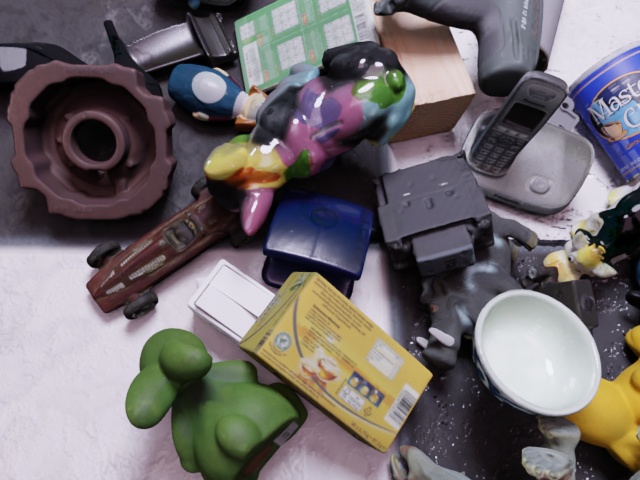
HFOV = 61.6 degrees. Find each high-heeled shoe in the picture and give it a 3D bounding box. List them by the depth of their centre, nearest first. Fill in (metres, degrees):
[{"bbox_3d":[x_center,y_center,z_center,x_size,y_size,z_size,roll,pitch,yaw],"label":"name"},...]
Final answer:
[{"bbox_3d":[-0.309,-0.164,0.637,0.249,0.086,0.145,-12,105,9],"label":"high-heeled shoe"}]

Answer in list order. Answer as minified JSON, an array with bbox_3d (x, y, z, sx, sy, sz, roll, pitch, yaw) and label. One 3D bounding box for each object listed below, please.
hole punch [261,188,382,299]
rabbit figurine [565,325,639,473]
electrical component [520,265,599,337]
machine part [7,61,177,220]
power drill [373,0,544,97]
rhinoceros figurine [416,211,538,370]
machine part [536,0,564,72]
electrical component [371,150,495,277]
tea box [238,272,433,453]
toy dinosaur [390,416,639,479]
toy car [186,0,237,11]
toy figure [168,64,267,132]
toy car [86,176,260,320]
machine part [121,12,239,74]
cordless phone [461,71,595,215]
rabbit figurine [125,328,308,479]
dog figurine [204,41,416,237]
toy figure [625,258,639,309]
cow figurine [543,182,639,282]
[{"bbox_3d":[-0.001,-0.002,0.590,0.142,0.092,0.116,14,68,2],"label":"hole punch"},{"bbox_3d":[0.334,0.172,0.569,0.173,0.122,0.162,-15,84,5],"label":"rabbit figurine"},{"bbox_3d":[0.259,0.077,0.594,0.045,0.078,0.102,-1,84,-19],"label":"electrical component"},{"bbox_3d":[-0.240,-0.106,0.581,0.179,0.056,0.179,-1,103,-4],"label":"machine part"},{"bbox_3d":[0.164,-0.283,0.610,0.207,0.086,0.232,16,66,-26],"label":"power drill"},{"bbox_3d":[0.169,0.053,0.595,0.112,0.073,0.190,22,73,1],"label":"rhinoceros figurine"},{"bbox_3d":[0.281,-0.303,0.712,0.079,0.079,0.243,19,71,1],"label":"machine part"},{"bbox_3d":[0.123,-0.025,0.584,0.115,0.058,0.134,-18,48,11],"label":"electrical component"},{"bbox_3d":[0.016,0.119,0.535,0.169,0.068,0.098,43,71,-14],"label":"tea box"},{"bbox_3d":[0.263,0.269,0.474,0.405,0.131,0.192,10,103,6],"label":"toy dinosaur"},{"bbox_3d":[-0.128,-0.354,0.673,0.102,0.162,0.109,31,55,-42],"label":"toy car"},{"bbox_3d":[-0.104,-0.162,0.647,0.154,0.058,0.064,22,111,0],"label":"toy figure"},{"bbox_3d":[-0.162,0.004,0.592,0.202,0.053,0.089,-35,82,-15],"label":"toy car"},{"bbox_3d":[-0.178,-0.237,0.672,0.139,0.039,0.084,-19,81,-12],"label":"machine part"},{"bbox_3d":[0.247,-0.113,0.595,0.147,0.184,0.089,20,68,1],"label":"cordless phone"},{"bbox_3d":[-0.120,0.152,0.513,0.170,0.159,0.121,37,83,22],"label":"rabbit figurine"},{"bbox_3d":[-0.019,-0.103,0.553,0.219,0.192,0.108,-53,124,-38],"label":"dog figurine"},{"bbox_3d":[0.433,0.020,0.627,0.180,0.082,0.089,-44,100,-23],"label":"toy figure"},{"bbox_3d":[0.339,-0.005,0.616,0.167,0.098,0.068,-39,84,-9],"label":"cow figurine"}]
